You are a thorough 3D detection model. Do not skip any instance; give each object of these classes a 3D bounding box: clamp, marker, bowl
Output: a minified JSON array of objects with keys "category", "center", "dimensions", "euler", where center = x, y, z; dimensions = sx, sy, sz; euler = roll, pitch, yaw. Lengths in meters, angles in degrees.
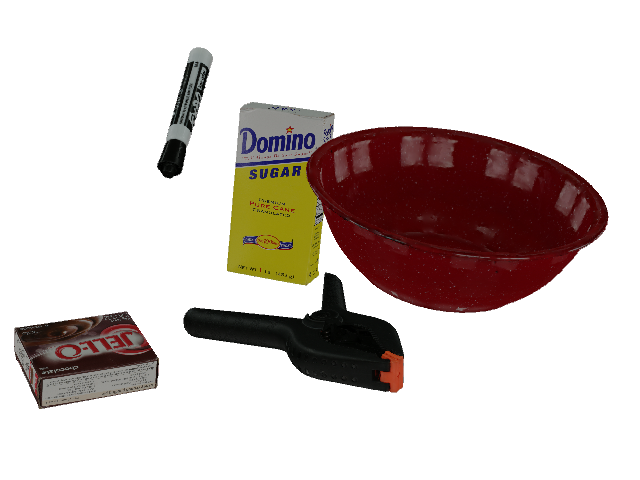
[{"category":"clamp","center":[0.006,0.076,0.911],"dimensions":[0.164,0.036,0.210],"euler":[-18,25,-39]},{"category":"marker","center":[-0.104,-0.098,0.819],"dimensions":[0.020,0.121,0.020],"euler":[7,-33,4]},{"category":"bowl","center":[0.069,-0.007,0.580],"dimensions":[0.162,0.055,0.162],"euler":[6,27,-3]}]

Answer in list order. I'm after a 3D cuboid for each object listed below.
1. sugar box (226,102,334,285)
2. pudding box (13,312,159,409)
[{"category":"sugar box","center":[-0.042,-0.049,1.100],"dimensions":[0.093,0.176,0.048],"euler":[9,17,15]},{"category":"pudding box","center":[-0.216,0.108,0.984],"dimensions":[0.113,0.039,0.090],"euler":[-9,29,-27]}]
